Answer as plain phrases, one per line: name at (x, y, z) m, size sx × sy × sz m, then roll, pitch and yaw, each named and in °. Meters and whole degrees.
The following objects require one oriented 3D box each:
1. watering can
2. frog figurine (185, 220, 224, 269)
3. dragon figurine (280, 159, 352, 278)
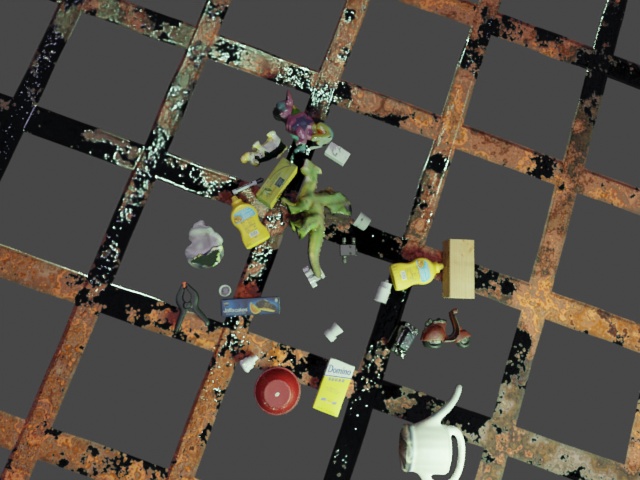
watering can at (0.378, 0.659, 1.737) m, size 0.224 × 0.103 × 0.350 m, roll 4°, pitch 82°, yaw -3°
frog figurine at (-0.410, 0.017, 1.796) m, size 0.137 × 0.120 × 0.162 m, roll -37°, pitch 50°, yaw 0°
dragon figurine at (0.006, -0.092, 1.835) m, size 0.244 × 0.121 × 0.412 m, roll -22°, pitch 83°, yaw -16°
